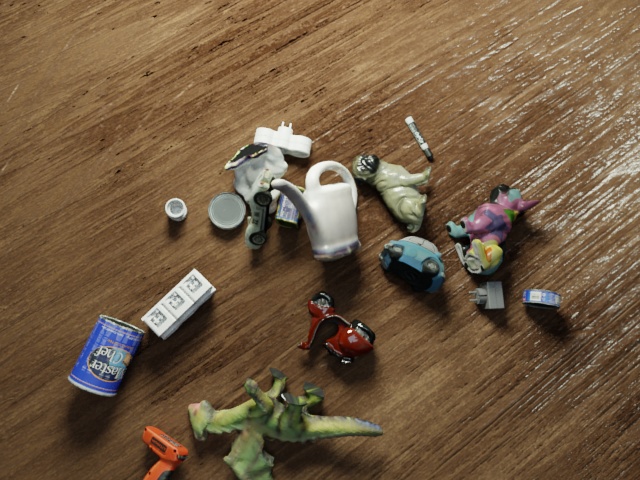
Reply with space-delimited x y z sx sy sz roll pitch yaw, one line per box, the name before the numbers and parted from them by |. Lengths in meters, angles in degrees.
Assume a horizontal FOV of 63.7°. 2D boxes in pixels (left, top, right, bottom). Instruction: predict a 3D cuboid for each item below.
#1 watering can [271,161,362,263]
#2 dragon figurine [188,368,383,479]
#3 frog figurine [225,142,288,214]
watering can | 0.003 -0.057 1.131 0.103 0.351 0.223 -6 98 30
dragon figurine | -0.092 0.430 1.116 0.410 0.122 0.242 25 94 0
frog figurine | -0.136 -0.146 1.221 0.137 0.125 0.156 -30 120 -1
